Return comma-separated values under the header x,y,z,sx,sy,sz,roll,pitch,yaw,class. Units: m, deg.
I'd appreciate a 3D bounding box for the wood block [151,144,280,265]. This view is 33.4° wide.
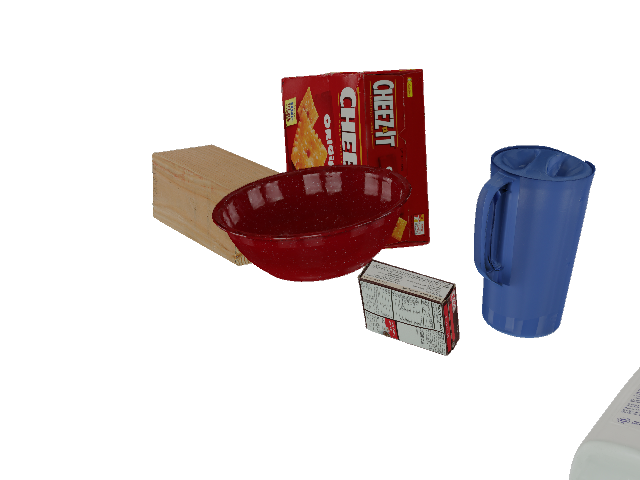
x,y,z,sx,sy,sz,roll,pitch,yaw,class
-0.116,-0.047,1.288,0.090,0.090,0.206,-11,23,-34,wood block

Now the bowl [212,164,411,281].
x,y,z,sx,sy,sz,roll,pitch,yaw,class
-0.004,-0.010,0.866,0.162,0.055,0.162,-8,22,3,bowl

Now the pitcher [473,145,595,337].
x,y,z,sx,sy,sz,roll,pitch,yaw,class
0.272,0.005,1.416,0.149,0.243,0.145,5,24,4,pitcher

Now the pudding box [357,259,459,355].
x,y,z,sx,sy,sz,roll,pitch,yaw,class
0.103,0.077,1.234,0.114,0.090,0.039,15,46,26,pudding box

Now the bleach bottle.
x,y,z,sx,sy,sz,roll,pitch,yaw,class
0.241,0.100,0.644,0.103,0.068,0.250,18,29,30,bleach bottle

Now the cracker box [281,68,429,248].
x,y,z,sx,sy,sz,roll,pitch,yaw,class
0.029,-0.086,1.067,0.072,0.164,0.214,-7,10,-20,cracker box
